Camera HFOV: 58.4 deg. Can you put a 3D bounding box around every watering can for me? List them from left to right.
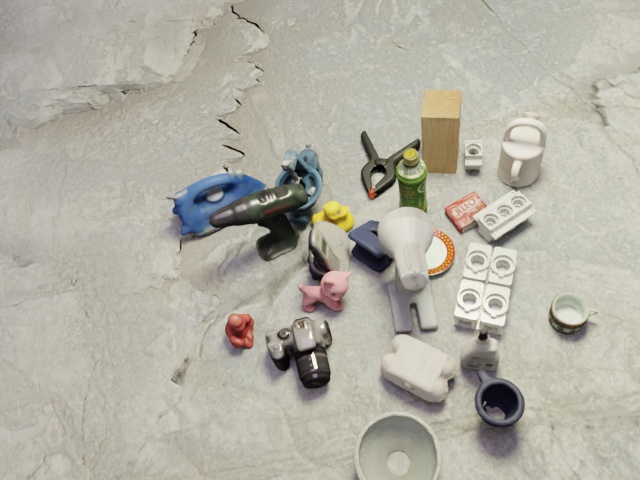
[{"bbox_3d":[0.482,-0.228,1.365,0.100,0.194,0.173,-5,58,8],"label":"watering can"}]

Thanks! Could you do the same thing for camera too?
[{"bbox_3d":[-0.038,0.246,1.230,0.143,0.101,0.136,-16,57,1],"label":"camera"}]

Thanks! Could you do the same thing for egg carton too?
[{"bbox_3d":[0.204,0.266,1.191,0.150,0.069,0.107,23,66,22],"label":"egg carton"}]

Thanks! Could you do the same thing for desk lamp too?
[{"bbox_3d":[0.196,0.064,1.230,0.118,0.214,0.203,-9,58,5],"label":"desk lamp"}]

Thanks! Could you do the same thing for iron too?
[{"bbox_3d":[-0.264,-0.121,1.472,0.258,0.142,0.118,-27,58,-6],"label":"iron"}]

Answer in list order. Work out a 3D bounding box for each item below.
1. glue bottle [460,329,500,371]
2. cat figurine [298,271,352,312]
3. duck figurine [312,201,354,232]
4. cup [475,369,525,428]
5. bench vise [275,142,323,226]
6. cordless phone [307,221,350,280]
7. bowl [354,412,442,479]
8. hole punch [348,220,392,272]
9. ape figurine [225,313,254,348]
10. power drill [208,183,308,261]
[{"bbox_3d":[0.321,0.215,1.138,0.078,0.173,0.037,4,60,13],"label":"glue bottle"},{"bbox_3d":[0.013,0.109,1.294,0.127,0.118,0.067,-5,58,8],"label":"cat figurine"},{"bbox_3d":[0.029,-0.062,1.414,0.104,0.086,0.077,-4,58,9],"label":"duck figurine"},{"bbox_3d":[0.339,0.316,1.120,0.092,0.095,0.117,-25,58,-5],"label":"cup"},{"bbox_3d":[-0.060,-0.170,1.417,0.121,0.220,0.207,-10,58,5],"label":"bench vise"},{"bbox_3d":[0.012,0.005,1.317,0.094,0.185,0.147,-5,58,8],"label":"cordless phone"},{"bbox_3d":[0.150,0.422,1.103,0.167,0.075,0.167,-5,58,8],"label":"bowl"},{"bbox_3d":[0.130,0.002,1.353,0.108,0.091,0.101,35,71,27],"label":"hole punch"},{"bbox_3d":[-0.184,0.196,1.293,0.076,0.092,0.078,28,68,25],"label":"ape figurine"},{"bbox_3d":[-0.129,-0.041,1.358,0.229,0.209,0.075,-27,58,-6],"label":"power drill"}]
